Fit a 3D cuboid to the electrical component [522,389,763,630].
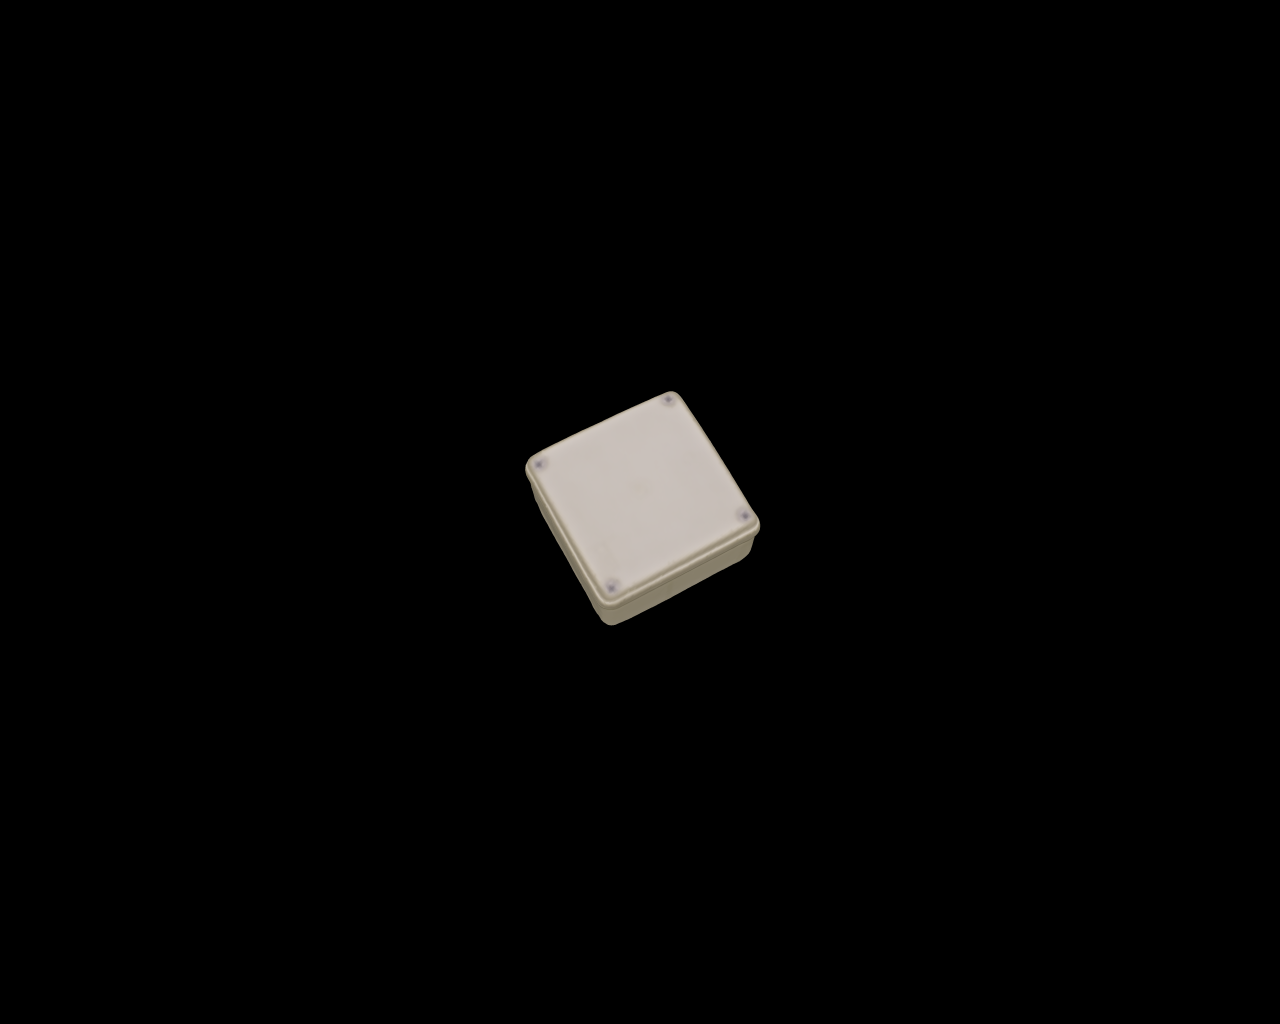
[{"bbox_3d":[0.001,-0.003,0.650,0.109,0.109,0.056,-26,-20,-11],"label":"electrical component"}]
